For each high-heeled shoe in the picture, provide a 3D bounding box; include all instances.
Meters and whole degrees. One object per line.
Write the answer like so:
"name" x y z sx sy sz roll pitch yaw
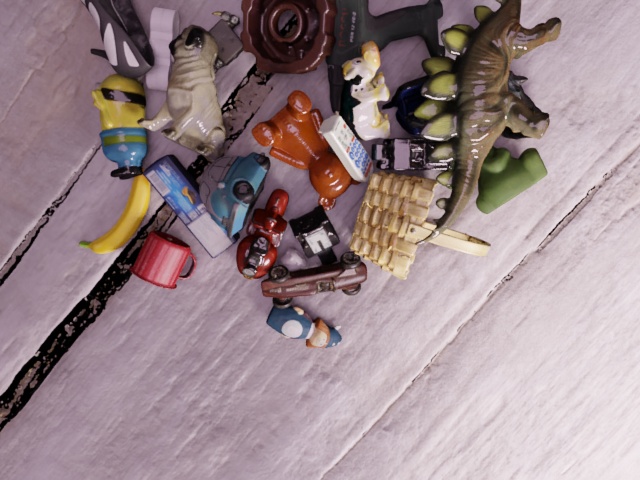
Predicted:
"high-heeled shoe" -0.329 -0.400 0.891 0.145 0.086 0.248 15 107 26

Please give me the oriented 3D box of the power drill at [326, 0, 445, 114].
"power drill" 0.113 -0.343 0.953 0.207 0.086 0.231 -4 108 5

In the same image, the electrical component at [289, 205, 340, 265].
"electrical component" -0.002 -0.003 1.014 0.075 0.048 0.119 -28 140 6

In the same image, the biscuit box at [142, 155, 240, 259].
"biscuit box" -0.235 -0.063 0.991 0.059 0.063 0.202 -37 99 5

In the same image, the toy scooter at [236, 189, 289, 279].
"toy scooter" -0.102 -0.003 0.971 0.075 0.135 0.183 21 100 -7

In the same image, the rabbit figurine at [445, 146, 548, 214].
"rabbit figurine" 0.302 -0.143 0.991 0.159 0.121 0.170 -34 81 10

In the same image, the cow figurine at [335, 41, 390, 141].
"cow figurine" 0.068 -0.250 0.920 0.098 0.068 0.167 -8 124 7

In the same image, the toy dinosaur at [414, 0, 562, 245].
"toy dinosaur" 0.254 -0.215 0.856 0.199 0.105 0.471 8 91 3

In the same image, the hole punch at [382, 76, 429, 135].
"hole punch" 0.194 -0.235 0.950 0.142 0.116 0.092 -22 93 0

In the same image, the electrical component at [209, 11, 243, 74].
"electrical component" -0.178 -0.353 0.952 0.102 0.045 0.078 -36 98 4

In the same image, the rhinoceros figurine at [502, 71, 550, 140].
"rhinoceros figurine" 0.328 -0.256 0.957 0.073 0.112 0.190 -43 107 8

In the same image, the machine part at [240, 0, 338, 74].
"machine part" -0.053 -0.369 0.919 0.180 0.056 0.179 6 105 23

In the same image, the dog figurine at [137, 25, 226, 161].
"dog figurine" -0.201 -0.249 0.932 0.121 0.172 0.190 26 90 25

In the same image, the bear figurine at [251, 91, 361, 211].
"bear figurine" -0.014 -0.150 0.955 0.120 0.132 0.196 -38 93 6

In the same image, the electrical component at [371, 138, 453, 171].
"electrical component" 0.161 -0.154 0.965 0.134 0.115 0.058 0 98 -4

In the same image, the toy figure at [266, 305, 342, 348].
"toy figure" -0.028 0.174 1.046 0.154 0.058 0.064 25 137 -8

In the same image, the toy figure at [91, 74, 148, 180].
"toy figure" -0.347 -0.201 0.955 0.089 0.082 0.180 -11 93 -20

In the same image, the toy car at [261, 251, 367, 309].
"toy car" -0.008 0.079 1.006 0.202 0.053 0.089 -10 136 -9

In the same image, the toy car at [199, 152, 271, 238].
"toy car" -0.156 -0.095 0.941 0.103 0.109 0.162 22 54 -4
